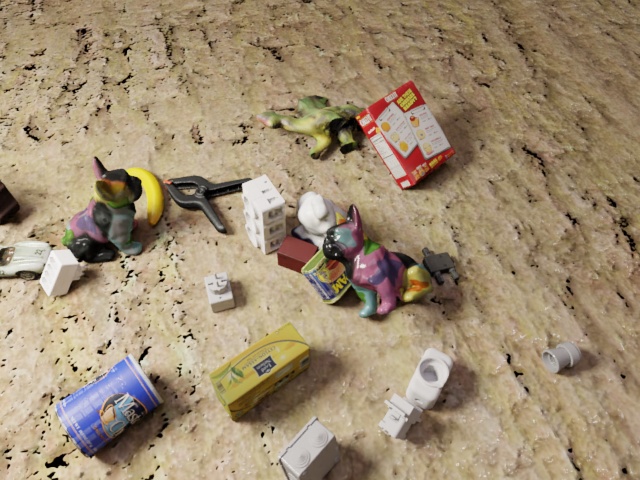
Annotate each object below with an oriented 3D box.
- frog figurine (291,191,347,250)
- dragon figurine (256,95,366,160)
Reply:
[{"bbox_3d":[0.003,-0.056,1.103,0.123,0.155,0.140,-24,57,-21],"label":"frog figurine"},{"bbox_3d":[0.032,-0.337,1.370,0.413,0.119,0.247,-17,46,-25],"label":"dragon figurine"}]
